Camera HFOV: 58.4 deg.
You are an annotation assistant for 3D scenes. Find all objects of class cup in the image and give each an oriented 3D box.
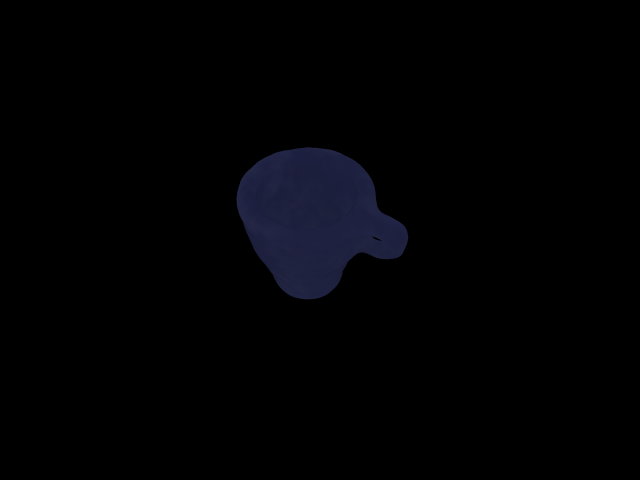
[{"bbox_3d":[0.004,0.001,0.400,0.117,0.095,0.092,22,52,18],"label":"cup"}]
